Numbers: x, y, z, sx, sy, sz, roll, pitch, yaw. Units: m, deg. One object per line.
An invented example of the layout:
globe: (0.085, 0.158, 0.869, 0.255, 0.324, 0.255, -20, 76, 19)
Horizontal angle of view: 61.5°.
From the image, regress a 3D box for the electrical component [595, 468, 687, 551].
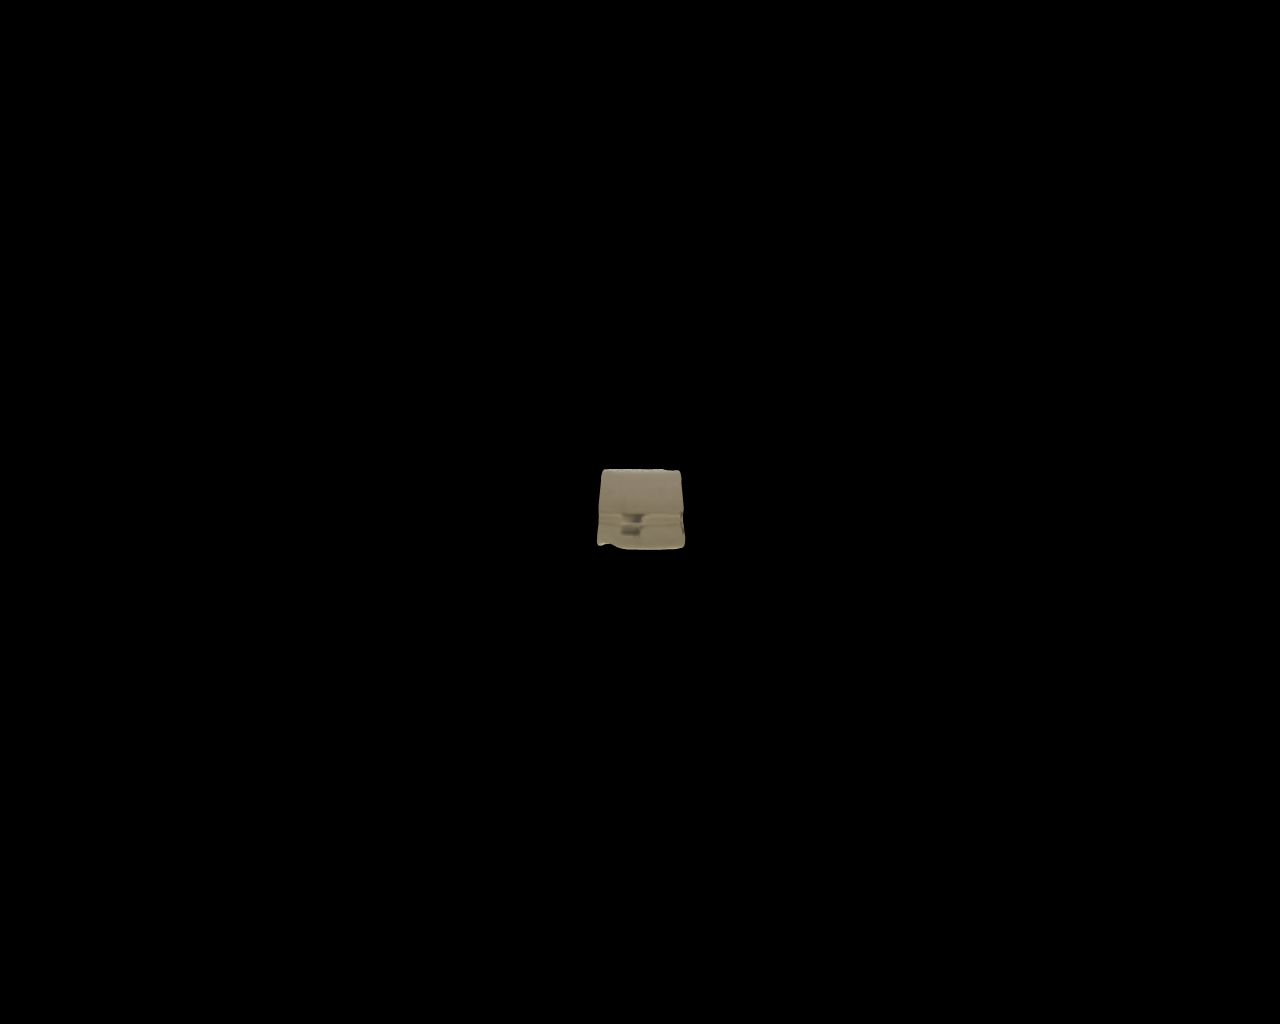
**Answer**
electrical component: (0.001, -0.003, 0.650, 0.055, 0.047, 0.055, 0, 4, 0)
